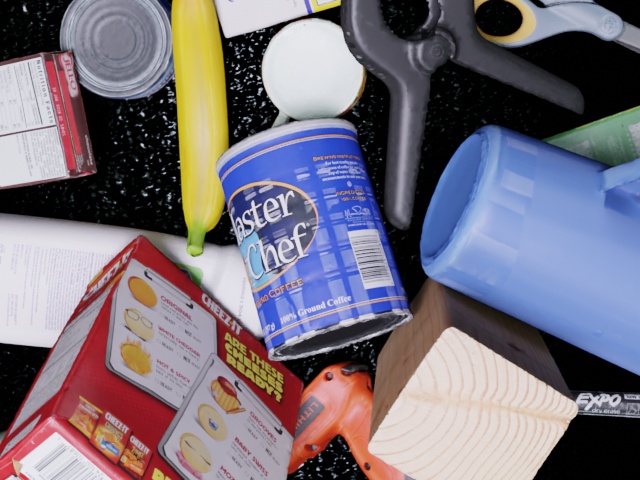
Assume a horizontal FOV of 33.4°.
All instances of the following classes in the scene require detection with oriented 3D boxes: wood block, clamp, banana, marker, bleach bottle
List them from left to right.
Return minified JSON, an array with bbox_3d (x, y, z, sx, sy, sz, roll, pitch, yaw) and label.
[{"bbox_3d":[-0.135,0.043,0.791,0.251,0.068,0.102,8,102,1],"label":"bleach bottle"},{"bbox_3d":[-0.083,-0.091,0.759,0.037,0.070,0.198,-4,104,-8],"label":"banana"},{"bbox_3d":[0.084,-0.130,0.726,0.164,0.036,0.210,-27,110,-7],"label":"clamp"},{"bbox_3d":[0.094,0.091,0.704,0.091,0.206,0.090,32,99,0],"label":"wood block"},{"bbox_3d":[0.204,0.121,0.794,0.121,0.020,0.020,2,99,5],"label":"marker"}]

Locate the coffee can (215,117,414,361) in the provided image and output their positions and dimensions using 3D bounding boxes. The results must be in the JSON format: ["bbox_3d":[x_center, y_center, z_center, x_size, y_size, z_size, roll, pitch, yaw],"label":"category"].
[{"bbox_3d":[-0.005,0.001,0.731,0.103,0.102,0.140,-18,77,7],"label":"coffee can"}]

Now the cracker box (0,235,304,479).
[{"bbox_3d":[-0.098,0.116,0.670,0.072,0.213,0.164,-39,108,21],"label":"cracker box"}]

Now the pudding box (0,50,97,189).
[{"bbox_3d":[-0.223,-0.083,0.774,0.114,0.039,0.090,-7,97,25],"label":"pudding box"}]

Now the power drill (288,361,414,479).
[{"bbox_3d":[0.038,0.196,0.772,0.188,0.057,0.184,45,100,17],"label":"power drill"}]

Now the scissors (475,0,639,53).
[{"bbox_3d":[0.184,-0.141,0.756,0.202,0.016,0.096,42,102,0],"label":"scissors"}]

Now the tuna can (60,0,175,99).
[{"bbox_3d":[-0.144,-0.145,0.776,0.086,0.033,0.086,1,99,5],"label":"tuna can"}]

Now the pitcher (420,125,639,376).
[{"bbox_3d":[0.198,0.009,0.695,0.242,0.145,0.149,22,92,-9],"label":"pitcher"}]

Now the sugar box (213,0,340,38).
[{"bbox_3d":[0.005,-0.210,0.737,0.176,0.048,0.093,-13,119,9],"label":"sugar box"}]
